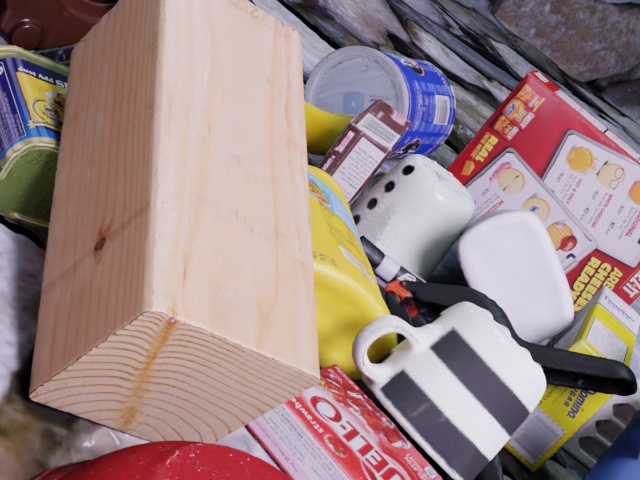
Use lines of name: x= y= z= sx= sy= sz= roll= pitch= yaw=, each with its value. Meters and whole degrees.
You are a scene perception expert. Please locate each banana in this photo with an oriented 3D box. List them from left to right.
banana: x=-0.014 y=-0.108 z=0.862 sx=0.037 sy=0.069 sz=0.197 roll=28 pitch=-6 yaw=45

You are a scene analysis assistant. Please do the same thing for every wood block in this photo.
wood block: x=-0.065 y=-0.021 z=0.499 sx=0.090 sy=0.091 sz=0.206 roll=27 pitch=44 yaw=-34

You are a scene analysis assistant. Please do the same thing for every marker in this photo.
marker: x=0.071 y=0.035 z=0.811 sx=0.121 sy=0.020 sz=0.020 roll=36 pitch=21 yaw=-8

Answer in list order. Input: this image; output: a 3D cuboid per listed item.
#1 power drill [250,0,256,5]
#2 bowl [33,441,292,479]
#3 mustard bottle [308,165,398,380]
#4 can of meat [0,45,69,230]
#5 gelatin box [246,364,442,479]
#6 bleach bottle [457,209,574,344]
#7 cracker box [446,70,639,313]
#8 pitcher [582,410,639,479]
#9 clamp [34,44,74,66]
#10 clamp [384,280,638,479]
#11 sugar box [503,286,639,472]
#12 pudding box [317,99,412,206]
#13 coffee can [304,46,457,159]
power drill: x=-0.141 y=-0.242 z=0.986 sx=0.187 sy=0.057 sz=0.185 roll=16 pitch=26 yaw=-52
bowl: x=-0.036 y=0.127 z=0.388 sx=0.162 sy=0.055 sz=0.162 roll=34 pitch=21 yaw=-15
mustard bottle: x=-0.005 y=0.001 z=0.694 sx=0.096 sy=0.058 sz=0.191 roll=45 pitch=15 yaw=-28
can of meat: x=-0.139 y=-0.049 z=0.580 sx=0.101 sy=0.057 sz=0.084 roll=19 pitch=31 yaw=-42
gelatin box: x=0.013 y=0.107 z=0.545 sx=0.089 sy=0.030 sz=0.073 roll=46 pitch=22 yaw=19
bleach bottle: x=0.154 y=0.014 z=0.884 sx=0.250 sy=0.068 sz=0.102 roll=-55 pitch=122 yaw=-80
cracker box: x=0.232 y=-0.033 z=1.021 sx=0.214 sy=0.164 sz=0.072 roll=42 pitch=22 yaw=8
pitcher: x=0.204 y=0.159 z=0.610 sx=0.149 sy=0.145 sz=0.242 roll=49 pitch=25 yaw=18
clamp: x=-0.116 y=-0.144 z=0.713 sx=0.036 sy=0.164 sz=0.209 roll=30 pitch=4 yaw=33
clamp: x=0.111 y=0.076 z=0.677 sx=0.172 sy=0.120 sz=0.039 roll=52 pitch=-14 yaw=36
sugar box: x=0.182 y=0.095 z=0.769 sx=0.048 sy=0.093 sz=0.176 roll=44 pitch=21 yaw=11
pudding box: x=0.025 y=-0.058 z=0.827 sx=0.039 sy=0.090 sz=0.113 roll=38 pitch=21 yaw=2
coffee can: x=0.059 y=-0.127 z=1.012 sx=0.103 sy=0.103 sz=0.140 roll=45 pitch=21 yaw=16
